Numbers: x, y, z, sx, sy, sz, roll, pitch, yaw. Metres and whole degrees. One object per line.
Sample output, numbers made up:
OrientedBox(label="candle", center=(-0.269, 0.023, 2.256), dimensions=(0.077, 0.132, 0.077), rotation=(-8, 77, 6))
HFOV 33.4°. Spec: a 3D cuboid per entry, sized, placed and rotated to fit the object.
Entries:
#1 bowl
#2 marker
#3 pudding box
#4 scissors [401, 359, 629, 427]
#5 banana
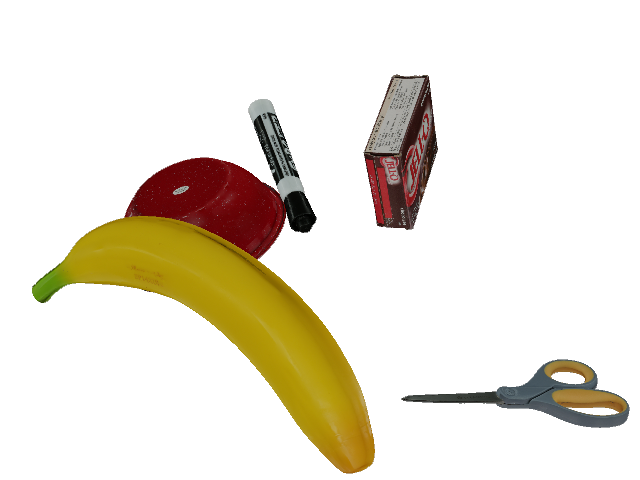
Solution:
OrientedBox(label="bowl", center=(-0.115, -0.026, 0.954), dimensions=(0.162, 0.055, 0.162), rotation=(-13, 37, 10))
OrientedBox(label="marker", center=(-0.027, -0.053, 0.754), dimensions=(0.020, 0.121, 0.020), rotation=(-13, -37, -10))
OrientedBox(label="pudding box", center=(0.074, -0.080, 0.957), dimensions=(0.039, 0.113, 0.090), rotation=(4, -43, 16))
OrientedBox(label="scissors", center=(0.171, 0.129, 0.945), dimensions=(0.201, 0.016, 0.096), rotation=(9, 27, -1))
OrientedBox(label="banana", center=(-0.049, 0.036, 0.509), dimensions=(0.198, 0.070, 0.037), rotation=(26, 15, 24))
